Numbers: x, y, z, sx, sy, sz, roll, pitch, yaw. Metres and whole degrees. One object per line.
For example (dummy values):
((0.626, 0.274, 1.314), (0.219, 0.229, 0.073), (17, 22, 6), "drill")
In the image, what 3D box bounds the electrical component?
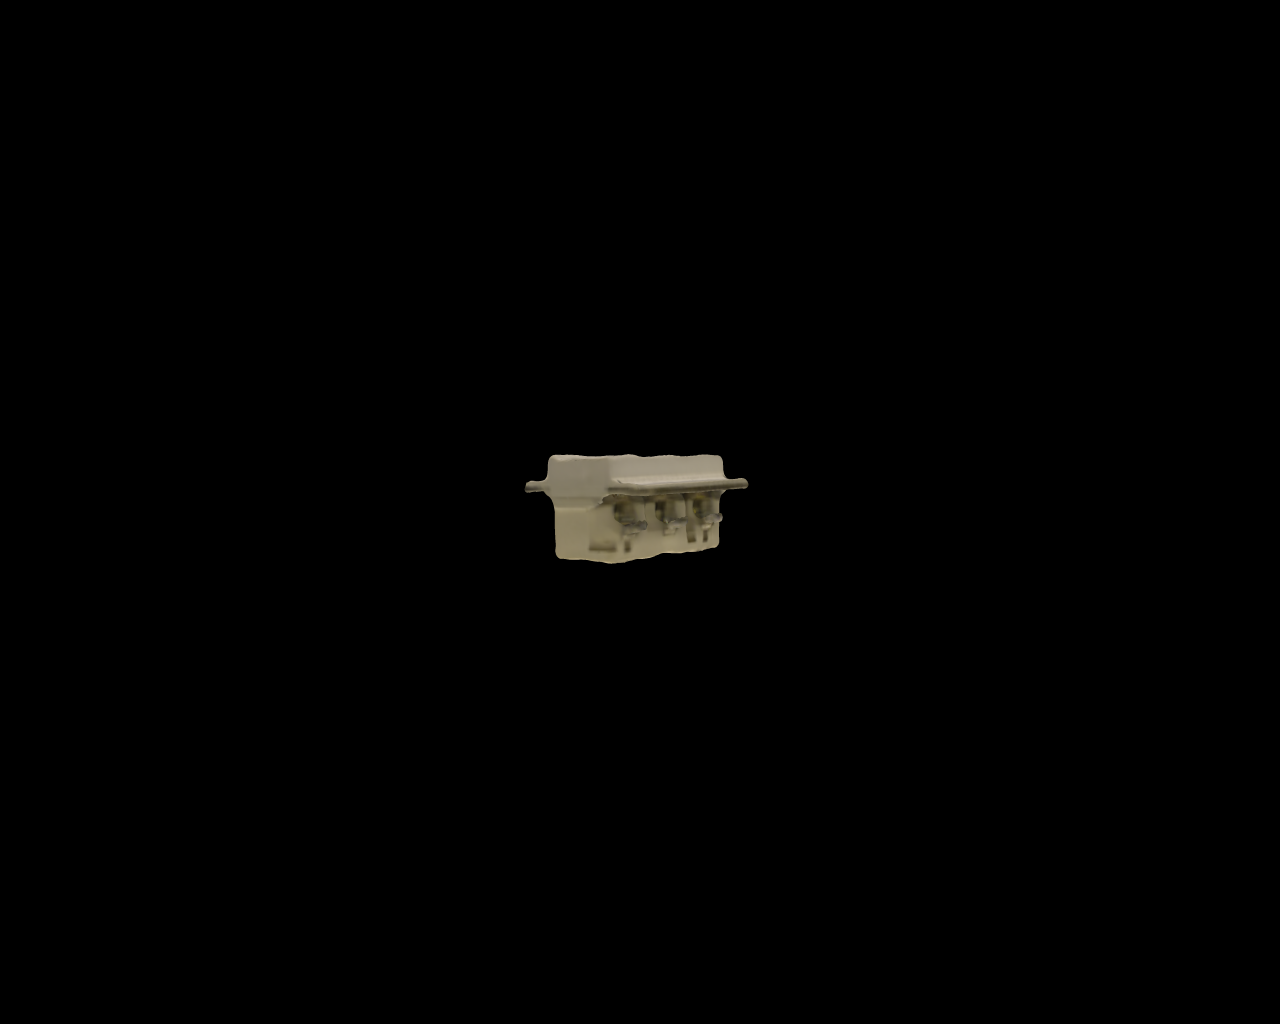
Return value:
((0.001, -0.003, 0.650), (0.079, 0.063, 0.121), (2, 3, 36), "electrical component")
